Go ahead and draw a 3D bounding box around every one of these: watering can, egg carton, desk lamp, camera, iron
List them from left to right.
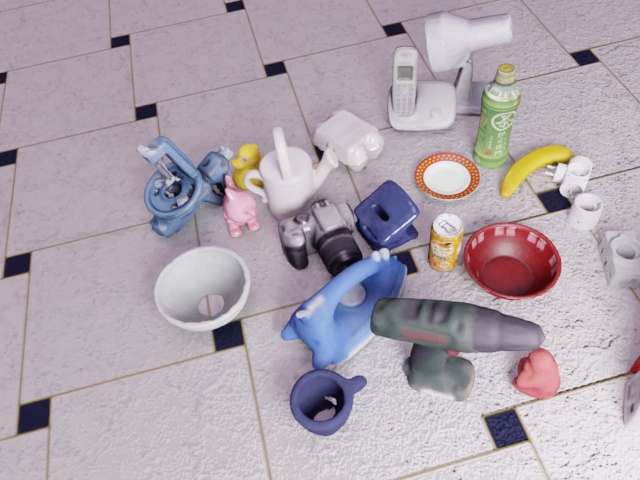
[{"bbox_3d":[-0.056,-0.134,1.082,0.173,0.194,0.100,-27,55,-14],"label":"watering can"},{"bbox_3d":[0.009,0.004,1.029,0.143,0.101,0.136,-21,53,-10],"label":"camera"},{"bbox_3d":[0.056,-0.212,1.207,0.150,0.069,0.107,36,64,28],"label":"egg carton"},{"bbox_3d":[0.054,0.085,0.937,0.259,0.142,0.118,-40,59,-22],"label":"iron"},{"bbox_3d":[0.321,-0.383,1.219,0.203,0.214,0.118,6,54,11],"label":"desk lamp"}]

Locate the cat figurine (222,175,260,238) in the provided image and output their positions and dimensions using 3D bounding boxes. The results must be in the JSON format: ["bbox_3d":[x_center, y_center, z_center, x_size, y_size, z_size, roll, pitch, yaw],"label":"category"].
[{"bbox_3d":[-0.157,-0.070,1.092,0.067,0.118,0.127,-19,53,-8],"label":"cat figurine"}]

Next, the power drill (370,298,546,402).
[{"bbox_3d":[0.187,0.154,0.827,0.229,0.209,0.076,11,55,14],"label":"power drill"}]

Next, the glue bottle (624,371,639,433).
[{"bbox_3d":[0.463,0.200,0.785,0.037,0.173,0.078,14,56,17],"label":"glue bottle"}]

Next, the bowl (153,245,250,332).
[{"bbox_3d":[-0.197,0.095,0.998,0.167,0.075,0.167,-3,53,4],"label":"bowl"}]

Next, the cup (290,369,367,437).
[{"bbox_3d":[0.017,0.245,0.849,0.118,0.095,0.091,-24,54,-12],"label":"cup"}]

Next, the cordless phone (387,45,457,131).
[{"bbox_3d":[0.215,-0.320,1.200,0.147,0.185,0.094,-2,53,5],"label":"cordless phone"}]

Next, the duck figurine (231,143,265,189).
[{"bbox_3d":[-0.137,-0.163,1.181,0.105,0.086,0.077,-27,55,-14],"label":"duck figurine"}]

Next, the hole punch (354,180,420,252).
[{"bbox_3d":[0.122,-0.040,1.057,0.101,0.091,0.108,-27,55,-14],"label":"hole punch"}]

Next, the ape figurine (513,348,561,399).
[{"bbox_3d":[0.326,0.193,0.856,0.078,0.092,0.076,-27,55,-14],"label":"ape figurine"}]

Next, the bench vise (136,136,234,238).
[{"bbox_3d":[-0.263,-0.134,1.088,0.121,0.220,0.208,18,57,19],"label":"bench vise"}]
